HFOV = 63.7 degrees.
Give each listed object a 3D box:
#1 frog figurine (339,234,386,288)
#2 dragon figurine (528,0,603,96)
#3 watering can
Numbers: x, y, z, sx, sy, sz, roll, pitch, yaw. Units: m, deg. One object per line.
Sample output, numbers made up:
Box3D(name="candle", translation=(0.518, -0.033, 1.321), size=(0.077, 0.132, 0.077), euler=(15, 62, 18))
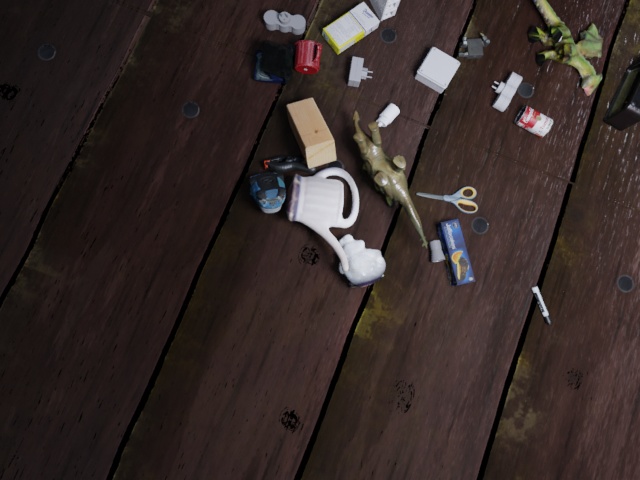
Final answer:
Box3D(name="frog figurine", translation=(0.119, 0.057, 1.549), size=(0.137, 0.123, 0.159), euler=(-19, 94, 13))
Box3D(name="dragon figurine", translation=(0.853, -0.689, 1.753), size=(0.244, 0.121, 0.413), euler=(-8, 82, -22))
Box3D(name="watering can", translation=(0.005, -0.078, 1.554), size=(0.224, 0.102, 0.355), euler=(7, 62, -4))
